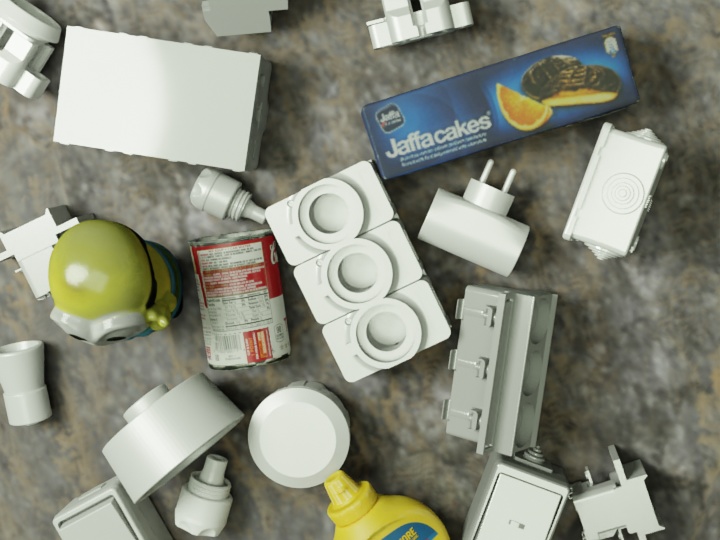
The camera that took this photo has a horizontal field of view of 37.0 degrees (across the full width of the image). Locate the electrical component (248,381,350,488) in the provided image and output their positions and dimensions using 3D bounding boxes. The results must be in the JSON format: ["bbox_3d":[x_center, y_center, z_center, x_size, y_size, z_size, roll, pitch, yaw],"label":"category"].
[{"bbox_3d":[-0.047,0.130,0.862,0.080,0.051,0.080,0,96,5],"label":"electrical component"}]

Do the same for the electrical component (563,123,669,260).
[{"bbox_3d":[0.193,-0.057,0.801,0.048,0.100,0.099,21,97,15],"label":"electrical component"}]

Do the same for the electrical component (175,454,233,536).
[{"bbox_3d":[-0.125,0.182,0.878,0.043,0.043,0.062,17,96,3],"label":"electrical component"}]

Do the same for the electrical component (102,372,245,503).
[{"bbox_3d":[-0.152,0.125,0.845,0.108,0.108,0.060,-40,85,7],"label":"electrical component"}]

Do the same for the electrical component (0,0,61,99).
[{"bbox_3d":[-0.273,-0.181,0.847,0.078,0.058,0.057,36,100,1],"label":"electrical component"}]

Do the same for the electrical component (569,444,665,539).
[{"bbox_3d":[0.201,0.186,0.853,0.064,0.042,0.081,-19,93,10],"label":"electrical component"}]

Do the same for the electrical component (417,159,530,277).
[{"bbox_3d":[0.095,-0.046,0.836,0.077,0.044,0.079,23,97,2],"label":"electrical component"}]

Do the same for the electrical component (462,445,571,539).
[{"bbox_3d":[0.125,0.185,0.849,0.062,0.061,0.096,20,97,2],"label":"electrical component"}]

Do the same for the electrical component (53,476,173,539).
[{"bbox_3d":[-0.197,0.223,0.879,0.062,0.061,0.096,-29,93,7],"label":"electrical component"}]

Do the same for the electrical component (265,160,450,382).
[{"bbox_3d":[0.000,0.000,0.840,0.089,0.061,0.150,-26,93,7],"label":"electrical component"}]

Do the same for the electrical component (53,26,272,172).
[{"bbox_3d":[-0.151,-0.132,0.839,0.150,0.061,0.089,9,97,4],"label":"electrical component"}]

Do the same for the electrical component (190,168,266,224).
[{"bbox_3d":[-0.102,-0.055,0.857,0.061,0.035,0.035,26,97,-1],"label":"electrical component"}]

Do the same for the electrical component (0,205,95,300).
[{"bbox_3d":[-0.251,-0.014,0.870,0.081,0.042,0.063,-24,95,7],"label":"electrical component"}]

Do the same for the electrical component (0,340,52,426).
[{"bbox_3d":[-0.276,0.095,0.884,0.044,0.044,0.065,-8,100,5],"label":"electrical component"}]

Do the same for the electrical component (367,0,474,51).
[{"bbox_3d":[0.042,-0.205,0.819,0.078,0.058,0.057,-13,97,6],"label":"electrical component"}]

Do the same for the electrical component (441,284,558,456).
[{"bbox_3d":[0.108,0.074,0.834,0.063,0.079,0.121,11,97,33],"label":"electrical component"}]
